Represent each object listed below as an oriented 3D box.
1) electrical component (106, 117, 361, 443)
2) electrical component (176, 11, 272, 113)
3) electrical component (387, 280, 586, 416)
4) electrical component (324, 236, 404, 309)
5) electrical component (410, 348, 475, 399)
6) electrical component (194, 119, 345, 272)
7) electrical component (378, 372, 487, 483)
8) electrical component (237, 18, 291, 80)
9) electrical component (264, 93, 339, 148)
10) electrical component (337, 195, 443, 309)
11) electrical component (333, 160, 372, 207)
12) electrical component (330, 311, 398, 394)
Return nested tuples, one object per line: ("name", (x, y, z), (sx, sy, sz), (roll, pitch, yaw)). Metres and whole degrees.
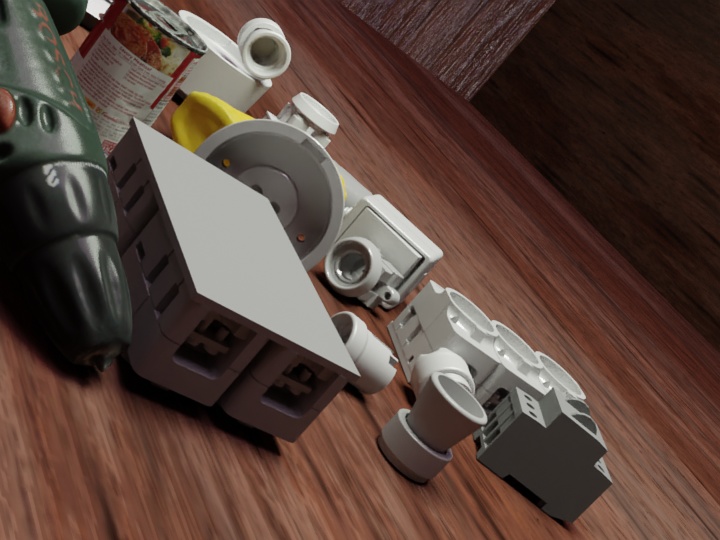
("electrical component", (-0.085, 0.004, 0.595), (0.105, 0.060, 0.186), (31, 17, -35))
("electrical component", (-0.144, -0.185, 1.009), (0.108, 0.060, 0.108), (38, 14, -12))
("electrical component", (0.105, 0.081, 0.856), (0.150, 0.061, 0.089), (35, 15, -23))
("electrical component", (0.000, 0.000, 0.864), (0.066, 0.048, 0.055), (47, 8, 21))
("electrical component", (0.061, 0.087, 0.763), (0.043, 0.043, 0.062), (35, 17, -23))
("electrical component", (-0.063, -0.048, 0.726), (0.108, 0.108, 0.060), (40, 8, -5))
("electrical component", (0.044, 0.097, 0.663), (0.045, 0.055, 0.045), (38, 14, -11))
("electrical component", (-0.089, -0.204, 0.987), (0.045, 0.045, 0.055), (34, 15, -25))
("electrical component", (-0.060, -0.147, 1.122), (0.078, 0.057, 0.058), (33, 16, -30))
("electrical component", (0.014, -0.020, 0.924), (0.096, 0.061, 0.061), (43, 14, 7))
("electrical component", (-0.033, -0.084, 1.030), (0.077, 0.043, 0.079), (35, 15, -23))
("electrical component", (-0.003, 0.055, 0.703), (0.046, 0.040, 0.040), (40, 13, -31))
